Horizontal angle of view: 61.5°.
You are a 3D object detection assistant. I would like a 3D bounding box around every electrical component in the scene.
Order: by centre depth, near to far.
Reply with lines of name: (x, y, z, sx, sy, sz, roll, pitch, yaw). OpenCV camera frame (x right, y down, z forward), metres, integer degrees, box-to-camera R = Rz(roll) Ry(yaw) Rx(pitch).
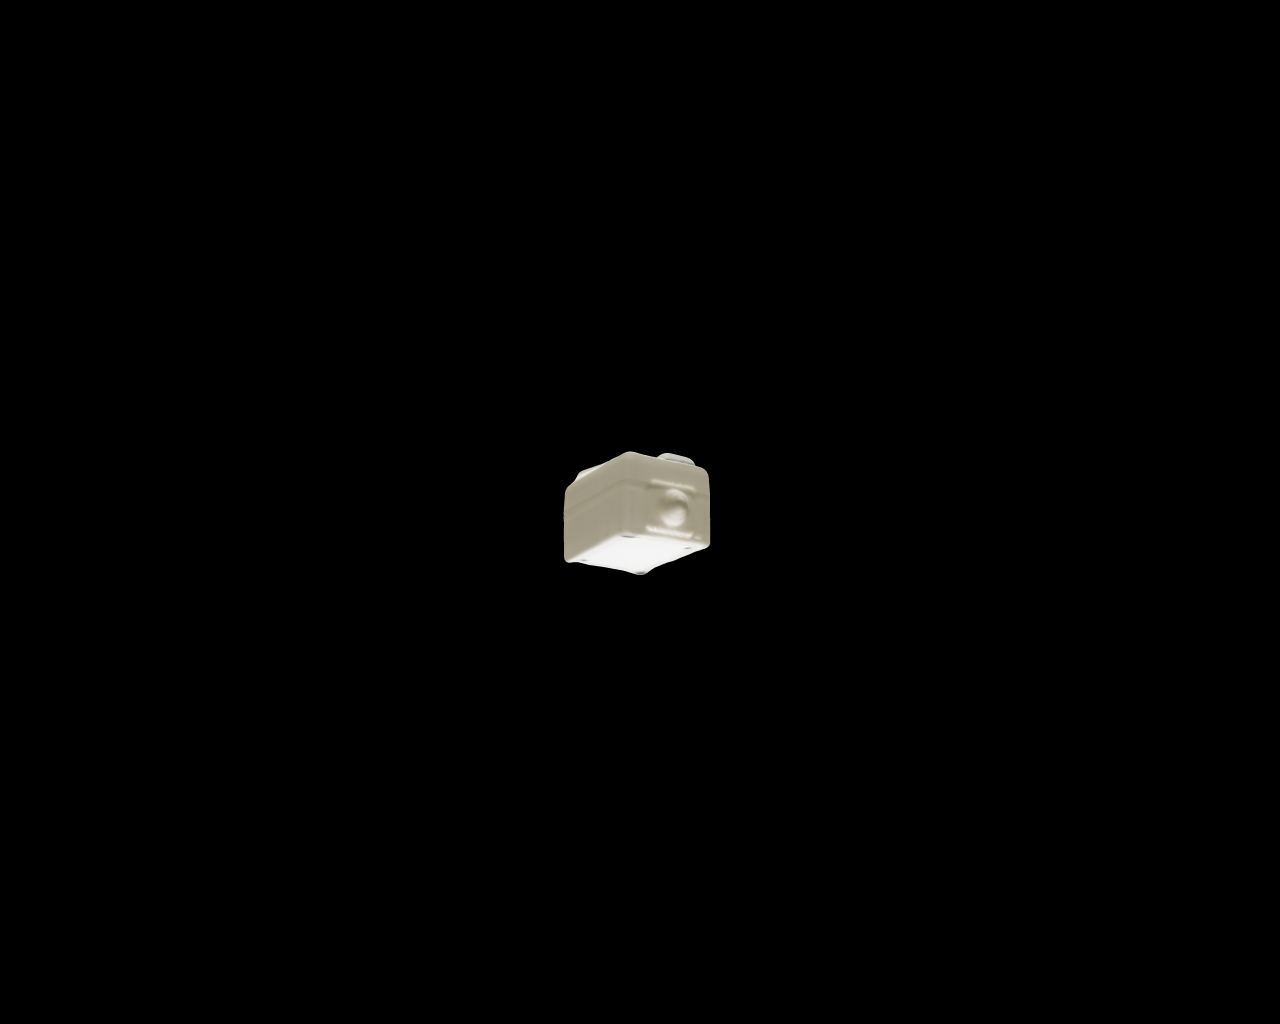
electrical component: (0.001, -0.003, 0.650, 0.062, 0.061, 0.096, 11, -21, -30)
